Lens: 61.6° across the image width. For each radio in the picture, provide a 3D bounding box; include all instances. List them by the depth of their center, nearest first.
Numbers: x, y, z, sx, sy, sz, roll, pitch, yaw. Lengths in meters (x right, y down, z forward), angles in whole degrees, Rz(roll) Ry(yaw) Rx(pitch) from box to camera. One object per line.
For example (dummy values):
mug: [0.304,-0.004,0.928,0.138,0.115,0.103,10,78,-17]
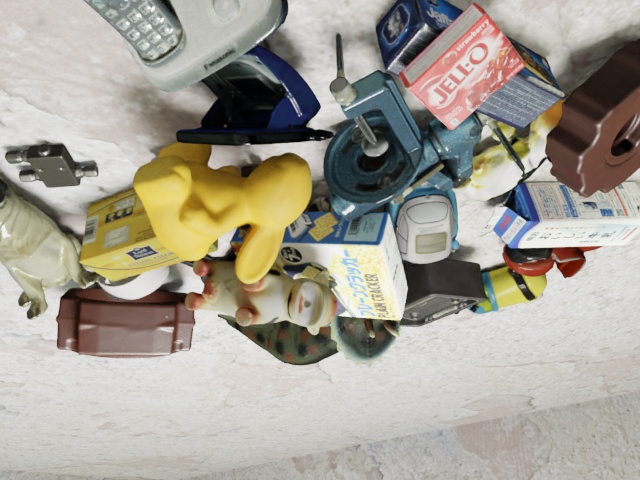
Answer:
radio: [0.189,0.103,0.992,0.131,0.073,0.229,7,158,-23]

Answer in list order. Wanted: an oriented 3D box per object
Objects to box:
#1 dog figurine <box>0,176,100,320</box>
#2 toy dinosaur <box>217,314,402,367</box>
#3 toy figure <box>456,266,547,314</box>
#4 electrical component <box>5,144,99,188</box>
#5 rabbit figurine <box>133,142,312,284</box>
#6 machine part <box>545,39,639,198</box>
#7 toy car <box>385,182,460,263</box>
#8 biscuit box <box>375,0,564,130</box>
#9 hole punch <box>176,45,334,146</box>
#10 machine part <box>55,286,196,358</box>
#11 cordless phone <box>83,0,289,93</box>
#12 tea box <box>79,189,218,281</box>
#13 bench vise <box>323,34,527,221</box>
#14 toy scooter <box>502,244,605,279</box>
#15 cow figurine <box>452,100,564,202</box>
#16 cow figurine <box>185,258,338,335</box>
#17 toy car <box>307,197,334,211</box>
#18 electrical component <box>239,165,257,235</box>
dog figurine: [-0.398,-0.013,0.717,0.172,0.121,0.190,10,133,54]
toy dinosaur: [-0.019,0.152,0.949,0.405,0.192,0.131,-27,142,28]
toy figure: [0.342,0.093,1.032,0.180,0.082,0.089,-13,151,15]
electrical component: [-0.318,-0.089,0.643,0.094,0.021,0.063,-3,149,-5]
rabbit figurine: [-0.090,-0.036,0.580,0.173,0.122,0.162,-12,105,5]
machine part: [0.339,-0.130,0.608,0.179,0.056,0.179,-22,140,-20]
toy car: [0.147,-0.022,0.745,0.109,0.103,0.161,-6,133,-1]
biscuit box: [0.154,-0.180,0.546,0.202,0.059,0.063,13,144,-31]
hole punch: [-0.069,-0.138,0.531,0.142,0.092,0.116,6,-170,36]
machine part: [-0.309,0.129,0.867,0.201,0.087,0.201,3,180,-19]
cordless phone: [-0.126,-0.216,0.411,0.147,0.089,0.184,-22,142,25]
tea box: [-0.223,-0.018,0.711,0.170,0.098,0.068,-14,148,16]
bench vise: [0.088,-0.113,0.595,0.224,0.129,0.240,-21,151,18]
toy scooter: [0.405,0.027,0.939,0.184,0.075,0.135,-13,149,2]
cow figurine: [0.255,-0.105,0.684,0.167,0.068,0.098,-28,144,33]
cow figurine: [-0.063,0.073,0.694,0.195,0.085,0.127,7,-179,35]
toy car: [-0.002,-0.002,0.824,0.073,0.056,0.201,13,144,-18]
electrical component: [-0.079,-0.046,0.685,0.045,0.102,0.078,-13,146,21]
